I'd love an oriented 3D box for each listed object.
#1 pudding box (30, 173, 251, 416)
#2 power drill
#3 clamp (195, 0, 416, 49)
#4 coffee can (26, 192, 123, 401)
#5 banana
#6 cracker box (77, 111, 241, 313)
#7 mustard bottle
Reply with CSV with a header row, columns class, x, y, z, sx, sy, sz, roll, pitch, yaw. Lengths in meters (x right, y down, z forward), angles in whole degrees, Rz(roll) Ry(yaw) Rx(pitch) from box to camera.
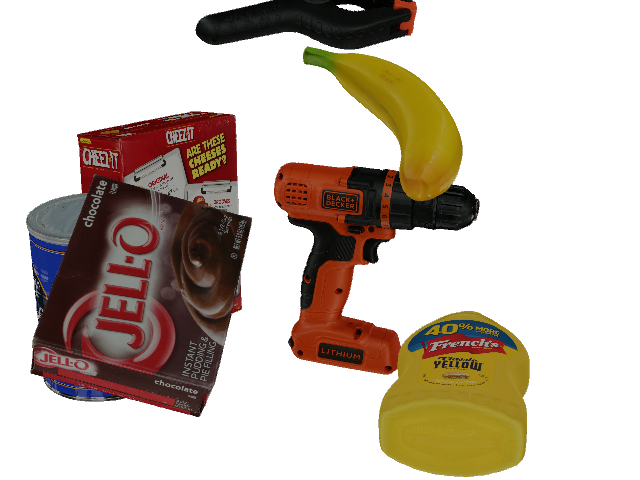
class,x,y,z,sx,sy,sz,roll,pitch,yaw
pudding box,-0.091,0.027,0.556,0.090,0.113,0.039,16,-41,-8
power drill,0.045,0.025,0.974,0.184,0.188,0.057,9,19,15
clamp,-0.010,-0.199,0.853,0.171,0.120,0.039,5,-27,-5
coffee can,-0.178,0.043,0.860,0.103,0.140,0.103,0,22,0
banana,0.050,-0.075,0.672,0.069,0.037,0.198,-9,33,-17
cracker box,-0.158,-0.013,1.077,0.072,0.214,0.163,9,19,35
mustard bottle,0.102,0.098,0.772,0.096,0.058,0.191,1,18,12
